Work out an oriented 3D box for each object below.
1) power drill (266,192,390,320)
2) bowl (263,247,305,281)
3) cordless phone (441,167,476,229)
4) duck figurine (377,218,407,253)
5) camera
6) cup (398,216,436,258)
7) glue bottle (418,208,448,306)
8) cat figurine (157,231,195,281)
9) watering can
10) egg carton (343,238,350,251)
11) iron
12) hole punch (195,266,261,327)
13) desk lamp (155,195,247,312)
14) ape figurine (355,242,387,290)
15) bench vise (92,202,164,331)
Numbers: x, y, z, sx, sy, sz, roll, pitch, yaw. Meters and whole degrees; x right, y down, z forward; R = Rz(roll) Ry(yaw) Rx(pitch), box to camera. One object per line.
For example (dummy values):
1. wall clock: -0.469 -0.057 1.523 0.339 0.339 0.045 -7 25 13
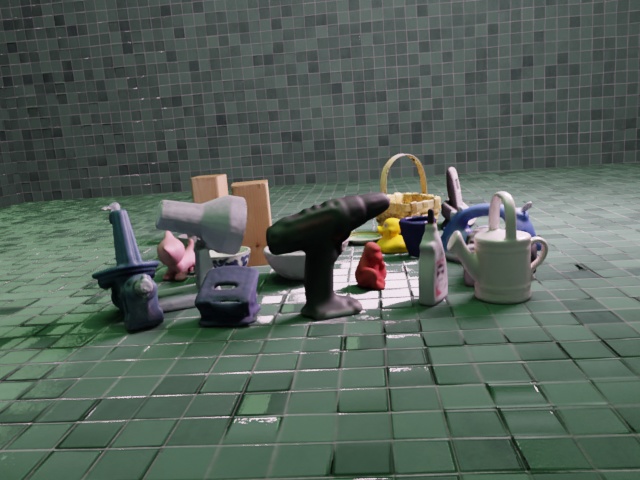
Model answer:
1. power drill: 0.022 0.028 1.022 0.230 0.208 0.075 -7 12 -15
2. bowl: -0.041 0.048 1.284 0.167 0.075 0.167 -4 11 1
3. cordless phone: 0.416 -0.131 1.726 0.094 0.185 0.148 1 12 23
4. duck figurine: 0.193 -0.014 1.478 0.104 0.086 0.078 -1 12 15
5. camera: 0.365 0.030 1.159 0.136 0.101 0.143 1 12 24
6. cup: 0.248 -0.009 1.411 0.091 0.095 0.118 7 16 43
7. glue bottle: 0.204 0.028 1.044 0.037 0.173 0.078 2 13 30
8. cat figurine: -0.337 0.033 1.357 0.067 0.118 0.128 2 13 27
9. watering can: 0.321 0.011 1.033 0.173 0.194 0.100 -9 12 -22
10. egg carton: 0.014 0.005 1.491 0.107 0.069 0.151 0 12 20
11. iron: 0.370 -0.021 1.307 0.257 0.141 0.119 6 15 40
12. hole punch: -0.163 0.100 1.029 0.108 0.091 0.101 -2 12 10
13. desk lamp: -0.243 0.019 1.152 0.204 0.213 0.117 -9 12 -21
14. ape figurine: 0.107 0.050 1.175 0.075 0.092 0.078 7 16 44
15. bench vise: -0.340 0.042 1.054 0.206 0.220 0.122 6 15 41
